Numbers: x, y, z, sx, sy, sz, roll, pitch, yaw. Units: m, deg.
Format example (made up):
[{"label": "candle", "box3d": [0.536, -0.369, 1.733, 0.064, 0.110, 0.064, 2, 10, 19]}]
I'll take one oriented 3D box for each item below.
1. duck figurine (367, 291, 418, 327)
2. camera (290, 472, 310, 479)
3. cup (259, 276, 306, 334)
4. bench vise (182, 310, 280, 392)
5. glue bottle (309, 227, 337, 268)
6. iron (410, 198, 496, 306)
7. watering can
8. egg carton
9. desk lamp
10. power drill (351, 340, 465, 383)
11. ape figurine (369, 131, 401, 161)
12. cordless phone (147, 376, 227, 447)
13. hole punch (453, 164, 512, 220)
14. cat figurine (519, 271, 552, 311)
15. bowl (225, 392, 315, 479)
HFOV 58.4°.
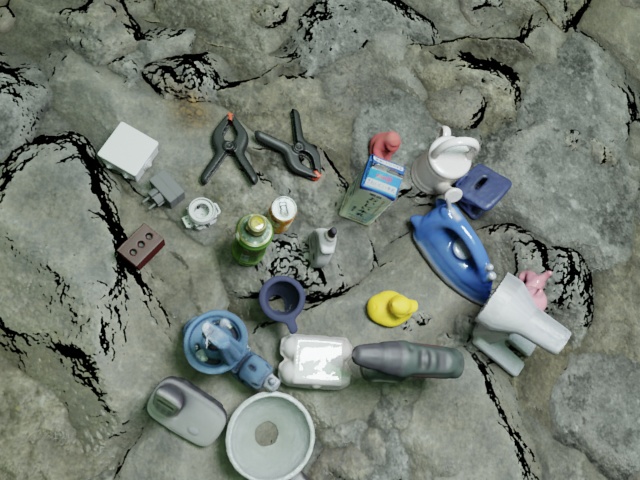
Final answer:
[{"label": "duck figurine", "box3d": [0.155, 0.141, 1.203, 0.105, 0.086, 0.077, 2, 75, -11]}, {"label": "camera", "box3d": [-0.043, 0.523, 1.056, 0.137, 0.100, 0.143, 44, 72, 2]}, {"label": "cup", "box3d": [-0.076, 0.136, 1.151, 0.092, 0.095, 0.118, -19, 81, -16]}, {"label": "bench vise", "box3d": [-0.156, 0.197, 1.052, 0.207, 0.219, 0.121, 19, 73, -6]}, {"label": "glue bottle", "box3d": [0.011, 0.004, 1.161, 0.037, 0.173, 0.078, -1, 76, -12]}, {"label": "iron", "box3d": [0.313, 0.024, 1.237, 0.119, 0.141, 0.258, -33, 85, -17]}, {"label": "watering can", "box3d": [0.281, -0.169, 1.252, 0.101, 0.194, 0.173, -20, 81, -16]}, {"label": "egg carton", "box3d": [-0.009, 0.245, 1.150, 0.150, 0.069, 0.107, 5, 75, -11]}, {"label": "desk lamp", "box3d": [0.400, 0.175, 1.179, 0.203, 0.213, 0.118, 39, 72, 0]}, {"label": "power drill", "box3d": [0.150, 0.237, 1.113, 0.230, 0.208, 0.075, 5, 75, -11]}, {"label": "ape figurine", "box3d": [0.152, -0.214, 1.289, 0.078, 0.092, 0.076, -22, 81, -16]}, {"label": "cordless phone", "box3d": [-0.238, 0.308, 1.025, 0.147, 0.185, 0.094, 30, 72, -3]}, {"label": "hole punch", "box3d": [0.364, -0.116, 1.310, 0.101, 0.091, 0.109, 45, 72, 2]}, {"label": "cat figurine", "box3d": [0.469, 0.119, 1.258, 0.067, 0.117, 0.128, 39, 72, 0]}, {"label": "bowl", "box3d": [-0.097, 0.375, 1.096, 0.167, 0.074, 0.167, 3, 75, -11]}]
